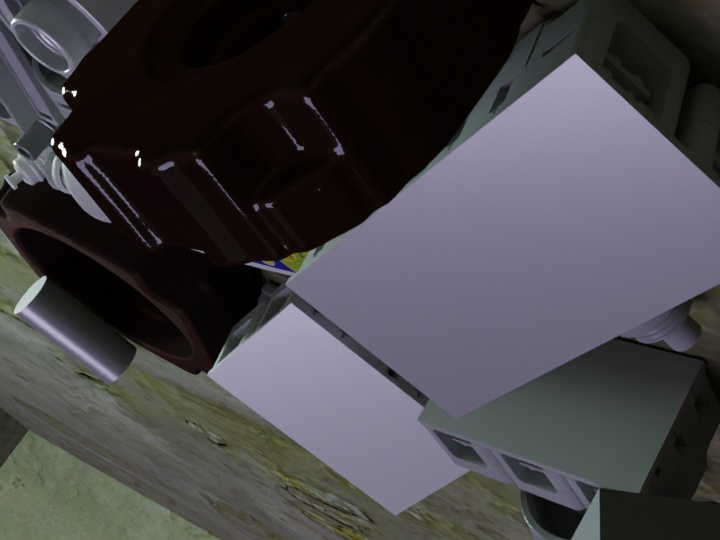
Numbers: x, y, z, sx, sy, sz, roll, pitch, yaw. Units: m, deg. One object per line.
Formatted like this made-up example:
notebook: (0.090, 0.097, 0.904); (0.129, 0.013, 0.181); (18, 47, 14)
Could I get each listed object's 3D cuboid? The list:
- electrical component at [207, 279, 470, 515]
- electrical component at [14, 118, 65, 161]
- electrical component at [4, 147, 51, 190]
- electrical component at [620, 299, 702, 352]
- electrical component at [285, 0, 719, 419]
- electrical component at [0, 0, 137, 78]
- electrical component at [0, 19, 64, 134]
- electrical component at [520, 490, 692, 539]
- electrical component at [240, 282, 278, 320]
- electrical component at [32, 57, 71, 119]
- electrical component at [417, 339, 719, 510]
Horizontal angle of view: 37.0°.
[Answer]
electrical component: (-0.003, 0.088, 0.803); (0.186, 0.060, 0.105); (39, 127, -15)
electrical component: (-0.213, -0.104, 0.744); (0.048, 0.062, 0.048); (29, 159, 12)
electrical component: (-0.224, -0.087, 0.784); (0.040, 0.078, 0.040); (43, 162, 18)
electrical component: (0.140, 0.015, 0.525); (0.062, 0.043, 0.043); (39, 158, -18)
electrical component: (0.068, -0.020, 0.453); (0.105, 0.060, 0.186); (39, 137, -14)
electrical component: (-0.153, -0.140, 0.579); (0.108, 0.060, 0.108); (29, 159, 12)
electrical component: (-0.227, -0.150, 0.661); (0.079, 0.063, 0.121); (25, 158, 19)
electrical component: (0.159, 0.151, 0.713); (0.108, 0.108, 0.060); (10, 143, 46)
electrical component: (-0.056, 0.060, 0.893); (0.056, 0.050, 0.089); (24, 157, 24)
electrical component: (-0.167, -0.119, 0.658); (0.055, 0.055, 0.047); (30, 163, 9)
electrical component: (0.125, 0.089, 0.642); (0.150, 0.089, 0.061); (14, 152, 41)
